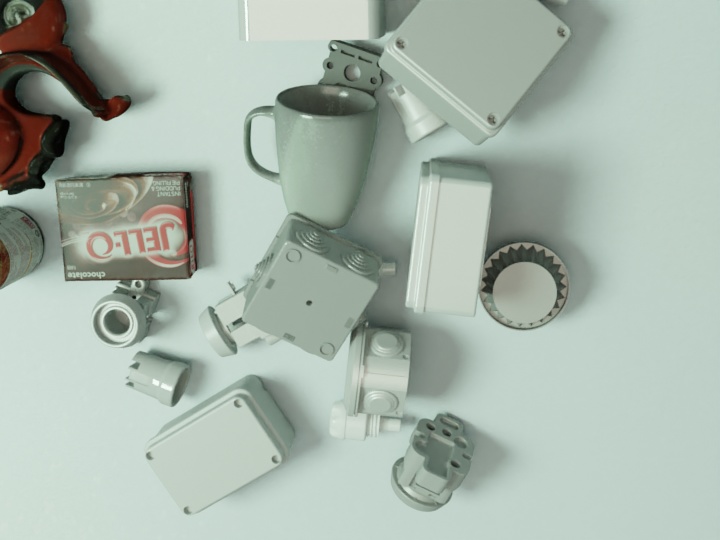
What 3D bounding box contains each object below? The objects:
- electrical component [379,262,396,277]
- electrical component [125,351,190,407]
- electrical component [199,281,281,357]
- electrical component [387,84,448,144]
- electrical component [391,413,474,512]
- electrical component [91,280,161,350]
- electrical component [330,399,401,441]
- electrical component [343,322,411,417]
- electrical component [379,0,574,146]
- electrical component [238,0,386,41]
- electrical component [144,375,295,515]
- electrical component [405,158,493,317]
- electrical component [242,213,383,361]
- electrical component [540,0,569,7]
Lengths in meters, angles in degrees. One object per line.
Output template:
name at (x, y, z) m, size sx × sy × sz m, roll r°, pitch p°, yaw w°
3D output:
electrical component at (0.000, 0.000, 0.912) m, size 0.061 × 0.035 × 0.035 m, roll -2°, pitch 102°, yaw 4°
electrical component at (-0.179, 0.095, 0.950) m, size 0.046 × 0.040 × 0.040 m, roll 19°, pitch 104°, yaw 8°
electrical component at (-0.105, 0.044, 0.928) m, size 0.055 × 0.048 × 0.066 m, roll -30°, pitch 98°, yaw 4°
electrical component at (0.048, -0.132, 0.876) m, size 0.040 × 0.040 × 0.046 m, roll -30°, pitch 92°, yaw 12°
electrical component at (0.061, 0.170, 0.926) m, size 0.058 × 0.078 × 0.057 m, roll 25°, pitch 123°, yaw -1°
electrical component at (-0.204, 0.040, 0.932) m, size 0.048 × 0.055 × 0.066 m, roll 21°, pitch 104°, yaw 1°
electrical component at (0.005, 0.133, 0.941) m, size 0.061 × 0.035 × 0.035 m, roll 6°, pitch 103°, yaw 2°
electrical component at (0.014, 0.085, 0.907) m, size 0.051 × 0.080 × 0.080 m, roll 6°, pitch 103°, yaw 0°
electrical component at (0.089, -0.173, 0.837) m, size 0.109 × 0.056 × 0.108 m, roll 39°, pitch 81°, yaw -3°
electrical component at (-0.037, -0.212, 0.847) m, size 0.113 × 0.078 × 0.057 m, roll 1°, pitch 105°, yaw 6°
electrical component at (-0.123, 0.154, 0.947) m, size 0.113 × 0.057 × 0.078 m, roll -31°, pitch 97°, yaw 12°
electrical component at (0.071, -0.028, 0.861) m, size 0.056 × 0.108 × 0.108 m, roll 7°, pitch 103°, yaw 2°
electrical component at (-0.040, 0.016, 0.872) m, size 0.100 × 0.048 × 0.099 m, roll 26°, pitch 115°, yaw -12°
electrical component at (0.137, -0.234, 0.843) m, size 0.078 × 0.040 × 0.040 m, roll 17°, pitch 104°, yaw 2°
